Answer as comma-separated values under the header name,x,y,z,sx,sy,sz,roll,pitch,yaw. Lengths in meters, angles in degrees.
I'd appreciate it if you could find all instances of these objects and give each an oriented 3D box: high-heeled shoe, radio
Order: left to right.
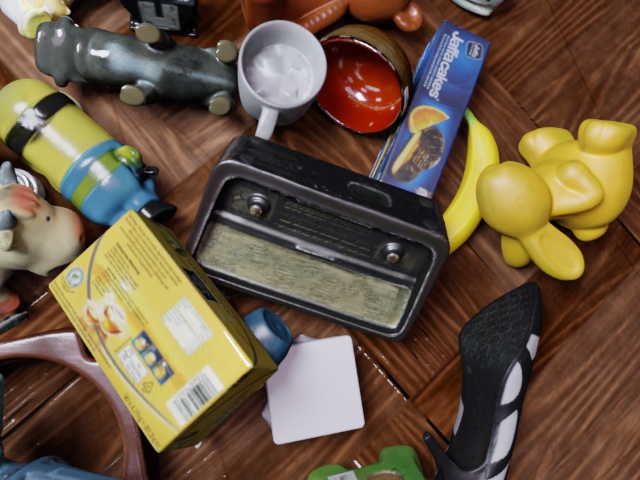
name,x,y,z,sx,sy,sz,roll,pitch,yaw
radio,-0.001,-0.002,0.509,0.230,0.073,0.131,19,121,-8
high-heeled shoe,0.192,0.172,0.561,0.249,0.086,0.145,-46,115,-21

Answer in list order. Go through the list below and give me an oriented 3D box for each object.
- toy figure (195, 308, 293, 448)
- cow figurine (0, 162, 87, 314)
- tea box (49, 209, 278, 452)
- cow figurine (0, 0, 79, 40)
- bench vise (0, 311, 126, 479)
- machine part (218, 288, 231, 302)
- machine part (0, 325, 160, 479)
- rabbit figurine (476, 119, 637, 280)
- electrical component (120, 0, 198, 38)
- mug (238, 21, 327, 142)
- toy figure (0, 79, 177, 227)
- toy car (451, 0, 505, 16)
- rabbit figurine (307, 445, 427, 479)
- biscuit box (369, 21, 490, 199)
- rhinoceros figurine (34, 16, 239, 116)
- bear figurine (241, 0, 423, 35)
name,x,y,z,sx,sy,sz,roll,pitch,yaw
toy figure,-0.091,0.125,0.489,0.057,0.064,0.154,41,104,-20
cow figurine,-0.299,0.007,0.450,0.195,0.127,0.085,-10,54,-12
tea box,-0.126,0.070,0.434,0.098,0.068,0.170,-41,69,0
cow figurine,-0.248,-0.275,0.504,0.098,0.068,0.167,42,111,16
bench vise,-0.191,0.175,0.363,0.241,0.129,0.223,8,89,8
machine part,-0.152,0.054,0.519,0.139,0.039,0.084,17,62,-8
machine part,-0.251,0.184,0.465,0.201,0.087,0.201,-12,85,-10
rabbit figurine,0.231,-0.044,0.567,0.173,0.122,0.162,-10,107,-31
electrical component,-0.157,-0.245,0.520,0.075,0.119,0.047,2,83,-8
mug,-0.043,-0.142,0.533,0.081,0.107,0.109,9,85,-9
toy figure,-0.220,-0.075,0.501,0.180,0.089,0.082,44,72,0
toy car,0.130,-0.332,0.605,0.202,0.073,0.056,33,78,-5
rabbit figurine,0.074,0.302,0.489,0.121,0.159,0.170,-12,100,-21
biscuit box,0.117,-0.132,0.585,0.063,0.059,0.202,24,79,-7
rhinoceros figurine,-0.168,-0.170,0.516,0.190,0.112,0.073,3,111,-23
bear figurine,0.014,-0.270,0.551,0.196,0.132,0.120,-9,79,-5
